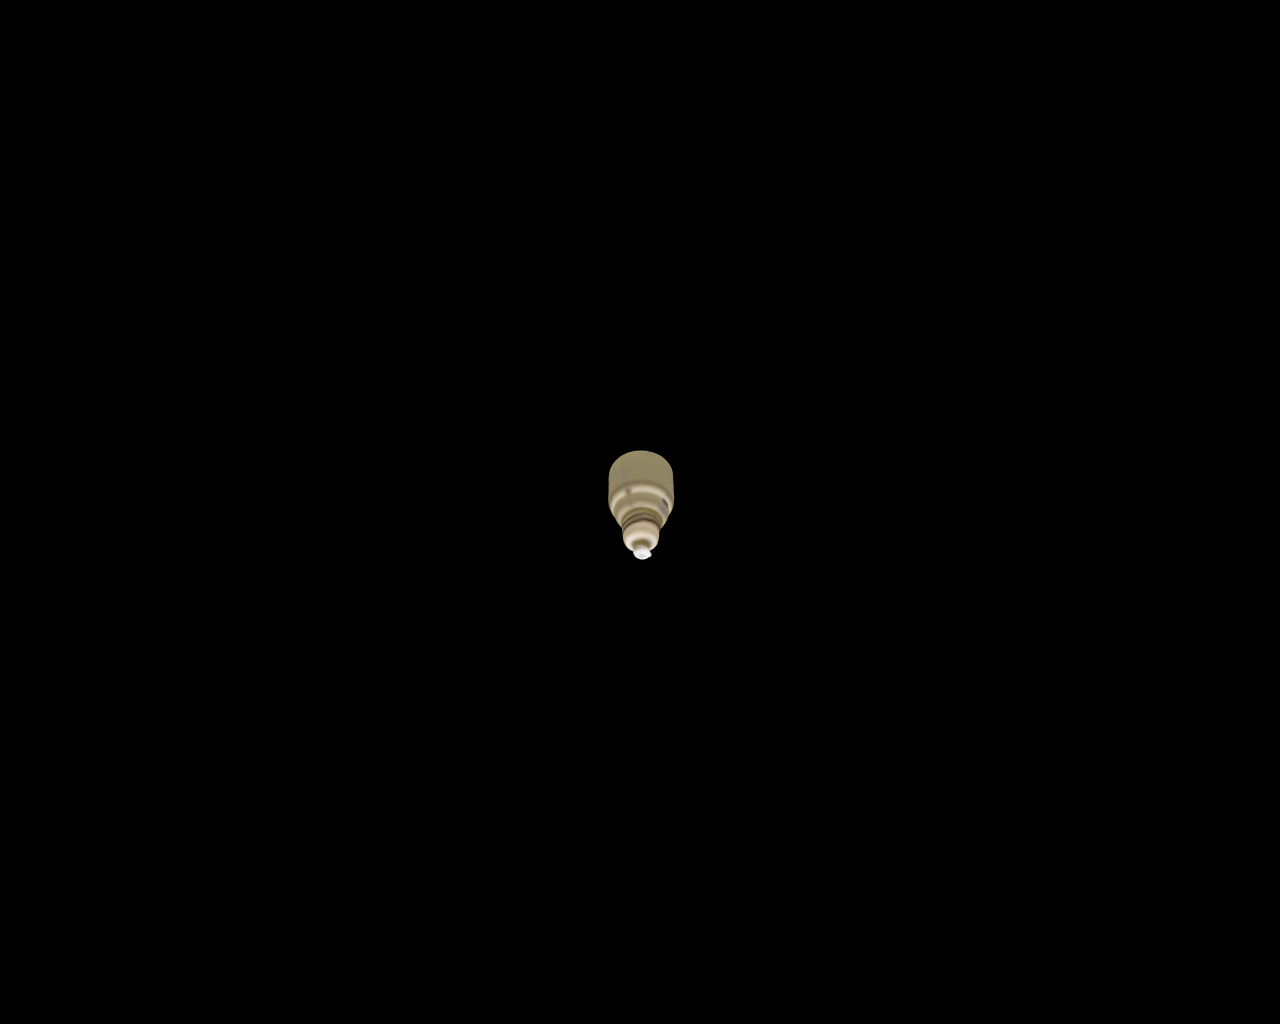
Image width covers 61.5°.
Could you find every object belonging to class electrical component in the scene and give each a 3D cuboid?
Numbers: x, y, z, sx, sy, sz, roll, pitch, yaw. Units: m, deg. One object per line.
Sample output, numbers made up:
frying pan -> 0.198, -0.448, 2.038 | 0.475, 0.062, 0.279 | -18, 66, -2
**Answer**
electrical component -> 0.001, -0.003, 0.650 | 0.040, 0.078, 0.040 | 0, -43, 0
